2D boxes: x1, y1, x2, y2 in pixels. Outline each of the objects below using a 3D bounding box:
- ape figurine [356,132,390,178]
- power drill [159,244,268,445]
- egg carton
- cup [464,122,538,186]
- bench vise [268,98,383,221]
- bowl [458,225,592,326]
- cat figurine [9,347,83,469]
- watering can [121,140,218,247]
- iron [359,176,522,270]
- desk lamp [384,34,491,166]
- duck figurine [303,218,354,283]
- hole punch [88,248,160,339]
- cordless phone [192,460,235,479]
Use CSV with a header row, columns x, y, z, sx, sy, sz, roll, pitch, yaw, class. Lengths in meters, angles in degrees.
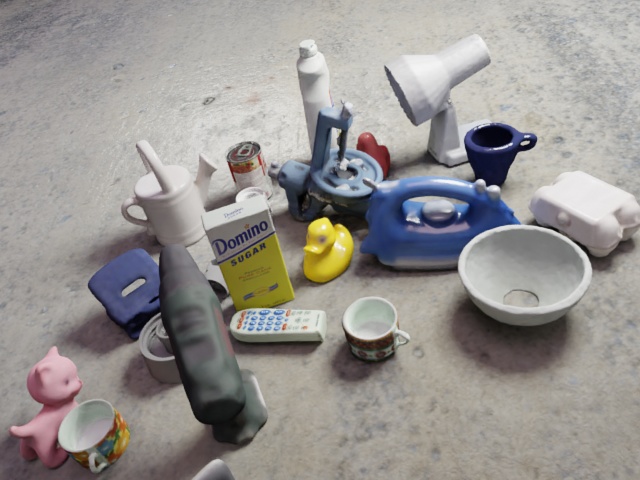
x,y,z,sx,sy,sz,roll,pitch,yaw,class
0.091,-0.158,1.053,0.078,0.092,0.076,-13,41,0,ape figurine
-0.132,0.140,0.691,0.076,0.209,0.229,-22,42,-10,power drill
0.395,-0.042,0.859,0.107,0.069,0.149,-31,44,-19,egg carton
0.305,-0.140,0.973,0.117,0.095,0.091,-4,42,11,cup
0.004,-0.120,0.937,0.207,0.220,0.121,-6,42,8,bench vise
0.272,0.059,0.775,0.167,0.075,0.167,-7,41,7,bowl
-0.353,0.208,0.743,0.067,0.118,0.128,4,44,19,cat figurine
-0.263,-0.092,0.997,0.100,0.194,0.173,22,52,34,watering can
0.186,-0.042,0.861,0.257,0.142,0.118,-2,42,13,iron
0.226,-0.248,1.025,0.203,0.214,0.117,-17,41,-4,desk lamp
0.008,0.003,0.900,0.077,0.086,0.105,16,49,30,duck figurine
-0.284,0.080,0.889,0.100,0.091,0.109,28,56,37,hole punch
-0.118,0.289,0.539,0.093,0.185,0.148,24,53,35,cordless phone
